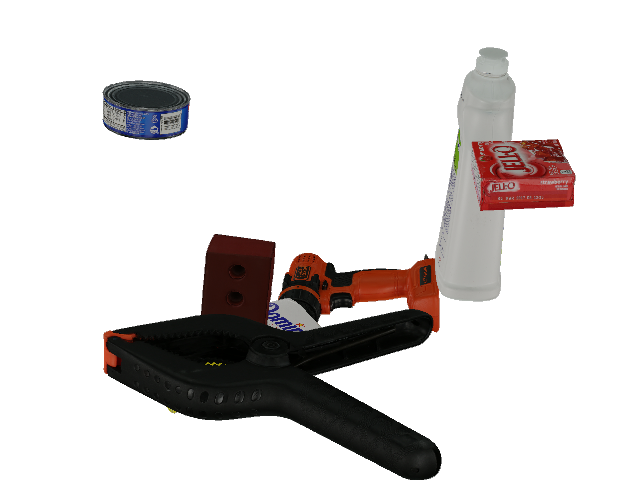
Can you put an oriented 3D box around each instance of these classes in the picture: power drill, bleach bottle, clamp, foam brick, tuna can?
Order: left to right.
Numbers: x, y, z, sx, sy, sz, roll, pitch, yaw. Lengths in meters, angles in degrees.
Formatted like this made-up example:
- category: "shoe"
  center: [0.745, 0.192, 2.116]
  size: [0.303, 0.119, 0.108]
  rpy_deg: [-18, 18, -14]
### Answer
- category: "tuna can"
  center: [-0.173, -0.130, 1.059]
  size: [0.086, 0.034, 0.086]
  rpy_deg: [6, 25, -3]
- category: "foam brick"
  center: [-0.066, 0.040, 0.858]
  size: [0.053, 0.078, 0.051]
  rpy_deg: [6, 14, 1]
- category: "clamp"
  center: [-0.025, 0.075, 0.650]
  size: [0.210, 0.036, 0.164]
  rpy_deg: [9, 24, 8]
- category: "power drill"
  center: [0.044, 0.069, 1.236]
  size: [0.187, 0.057, 0.184]
  rpy_deg: [1, 28, 6]
- category: "bleach bottle"
  center: [0.160, -0.068, 1.079]
  size: [0.068, 0.251, 0.102]
  rpy_deg: [2, 31, 0]

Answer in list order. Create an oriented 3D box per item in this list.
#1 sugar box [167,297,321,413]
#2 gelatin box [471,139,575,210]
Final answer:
- category: "sugar box"
  center: [-0.086, 0.111, 1.071]
  size: [0.176, 0.048, 0.093]
  rpy_deg: [-16, 32, -25]
- category: "gelatin box"
  center: [0.161, -0.055, 0.859]
  size: [0.073, 0.030, 0.089]
  rpy_deg: [-1, 24, 4]
